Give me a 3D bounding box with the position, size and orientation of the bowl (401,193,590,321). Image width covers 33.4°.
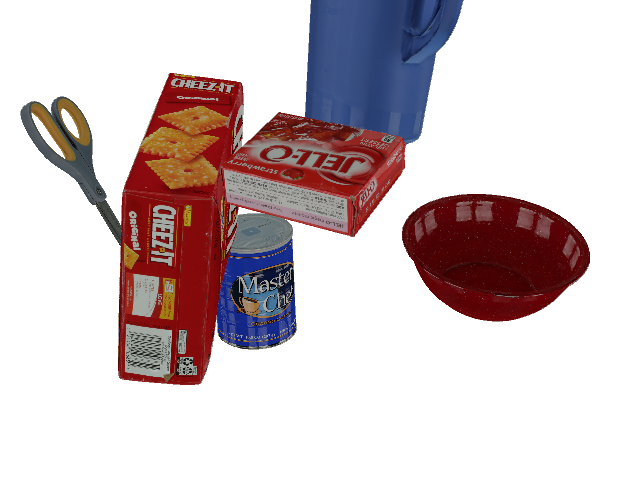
[{"bbox_3d":[0.149,0.022,0.932,0.162,0.055,0.162,2,33,-2],"label":"bowl"}]

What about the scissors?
[{"bbox_3d":[-0.224,-0.063,1.065,0.016,0.201,0.096,-25,27,24],"label":"scissors"}]

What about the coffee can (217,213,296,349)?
[{"bbox_3d":[-0.083,0.050,1.335,0.103,0.140,0.103,-2,26,1],"label":"coffee can"}]

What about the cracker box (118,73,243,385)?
[{"bbox_3d":[-0.105,-0.015,0.839,0.072,0.164,0.213,6,30,-1],"label":"cracker box"}]

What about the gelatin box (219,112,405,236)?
[{"bbox_3d":[-0.004,-0.042,0.638,0.089,0.030,0.073,14,39,23],"label":"gelatin box"}]

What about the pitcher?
[{"bbox_3d":[0.057,-0.208,0.940,0.145,0.243,0.149,8,15,7],"label":"pitcher"}]
